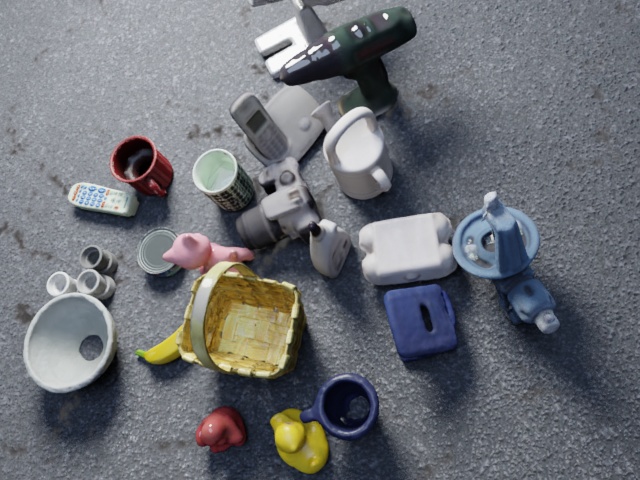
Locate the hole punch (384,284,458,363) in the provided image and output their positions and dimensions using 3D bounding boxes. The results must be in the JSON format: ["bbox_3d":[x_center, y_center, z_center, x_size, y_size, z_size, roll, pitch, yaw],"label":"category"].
[{"bbox_3d":[0.152,0.121,0.860,0.101,0.091,0.108,-17,69,8],"label":"hole punch"}]

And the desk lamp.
[{"bbox_3d":[-0.039,-0.419,1.013,0.203,0.214,0.118,-28,68,3],"label":"desk lamp"}]

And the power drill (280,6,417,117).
[{"bbox_3d":[0.057,-0.277,0.947,0.229,0.209,0.075,-33,68,1],"label":"power drill"}]

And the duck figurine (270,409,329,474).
[{"bbox_3d":[-0.036,0.298,0.849,0.077,0.086,0.104,-40,68,-2],"label":"duck figurine"}]

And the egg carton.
[{"bbox_3d":[0.138,0.016,0.908,0.150,0.069,0.107,-10,70,10],"label":"egg carton"}]

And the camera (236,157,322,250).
[{"bbox_3d":[-0.078,-0.053,0.964,0.136,0.101,0.143,-24,69,5],"label":"camera"}]

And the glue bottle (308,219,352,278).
[{"bbox_3d":[0.008,0.003,0.887,0.037,0.173,0.078,21,78,19],"label":"glue bottle"}]

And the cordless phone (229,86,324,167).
[{"bbox_3d":[-0.074,-0.211,0.969,0.094,0.185,0.148,35,83,21],"label":"cordless phone"}]

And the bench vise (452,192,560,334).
[{"bbox_3d":[0.273,0.021,0.794,0.121,0.220,0.207,-46,68,-4],"label":"bench vise"}]

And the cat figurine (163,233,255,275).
[{"bbox_3d":[-0.189,0.023,0.956,0.127,0.118,0.067,5,74,15],"label":"cat figurine"}]

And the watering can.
[{"bbox_3d":[0.050,-0.149,0.915,0.172,0.194,0.101,28,81,20],"label":"watering can"}]

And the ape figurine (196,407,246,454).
[{"bbox_3d":[-0.155,0.293,0.875,0.077,0.092,0.076,14,76,17],"label":"ape figurine"}]

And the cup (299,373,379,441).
[{"bbox_3d":[0.035,0.250,0.843,0.117,0.095,0.091,-18,69,7],"label":"cup"}]

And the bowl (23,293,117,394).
[{"bbox_3d":[-0.412,0.179,0.982,0.167,0.075,0.167,-4,72,12],"label":"bowl"}]
